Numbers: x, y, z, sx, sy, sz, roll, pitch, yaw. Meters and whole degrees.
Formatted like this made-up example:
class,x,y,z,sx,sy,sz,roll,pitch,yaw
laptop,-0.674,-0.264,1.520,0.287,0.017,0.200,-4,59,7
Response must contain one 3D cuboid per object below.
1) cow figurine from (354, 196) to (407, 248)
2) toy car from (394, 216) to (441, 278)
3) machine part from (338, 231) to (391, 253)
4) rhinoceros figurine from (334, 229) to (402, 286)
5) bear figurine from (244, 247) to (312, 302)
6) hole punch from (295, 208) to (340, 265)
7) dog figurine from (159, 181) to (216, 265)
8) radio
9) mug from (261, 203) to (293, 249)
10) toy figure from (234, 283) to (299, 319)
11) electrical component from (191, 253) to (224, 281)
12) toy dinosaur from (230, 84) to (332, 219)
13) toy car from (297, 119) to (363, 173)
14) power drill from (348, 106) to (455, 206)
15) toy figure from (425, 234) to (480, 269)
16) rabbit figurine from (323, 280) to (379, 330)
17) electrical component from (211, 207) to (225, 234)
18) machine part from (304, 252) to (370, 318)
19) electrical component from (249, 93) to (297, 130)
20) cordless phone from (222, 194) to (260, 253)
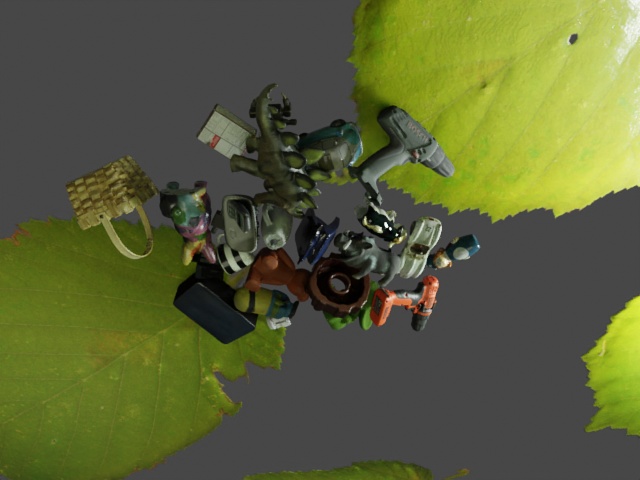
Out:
class,x,y,z,sx,sy,sz,roll,pitch,yaw
cow figurine,0.165,-0.033,1.358,0.167,0.098,0.068,33,115,-25
toy car,0.257,0.024,1.422,0.073,0.056,0.201,13,125,-9
machine part,0.126,0.026,1.439,0.139,0.039,0.084,22,118,-12
rhinoceros figurine,0.120,0.043,1.383,0.190,0.073,0.112,24,121,-13
bear figurine,-0.092,0.105,1.446,0.196,0.132,0.120,35,108,-15
hole punch,-0.003,-0.004,1.377,0.092,0.116,0.142,19,124,-22
dog figurine,-0.318,-0.031,1.328,0.108,0.192,0.219,-7,110,-2
radio,-0.300,0.194,1.548,0.131,0.073,0.229,-34,117,24
mug,-0.114,-0.036,1.356,0.081,0.107,0.109,-14,126,9
toy figure,-0.153,0.176,1.520,0.180,0.089,0.082,22,116,-11
electrical component,-0.315,0.066,1.453,0.119,0.075,0.047,6,125,-9
toy dinosaur,-0.085,-0.168,1.178,0.199,0.105,0.470,10,155,21
toy car,0.018,-0.203,1.237,0.162,0.103,0.109,-12,124,7
power drill,0.182,-0.173,1.232,0.207,0.086,0.231,-42,111,1
toy figure,0.348,0.036,1.432,0.154,0.058,0.064,-30,81,23
rabbit figurine,0.097,0.186,1.510,0.170,0.121,0.158,-27,126,1
electrical component,-0.248,-0.047,1.402,0.063,0.021,0.094,24,122,-16
machine part,0.047,0.121,1.426,0.179,0.179,0.056,14,146,-9
electrical component,-0.108,-0.289,1.215,0.102,0.045,0.078,-5,154,8
cordless phone,-0.182,-0.027,1.299,0.089,0.184,0.146,-6,109,-14
